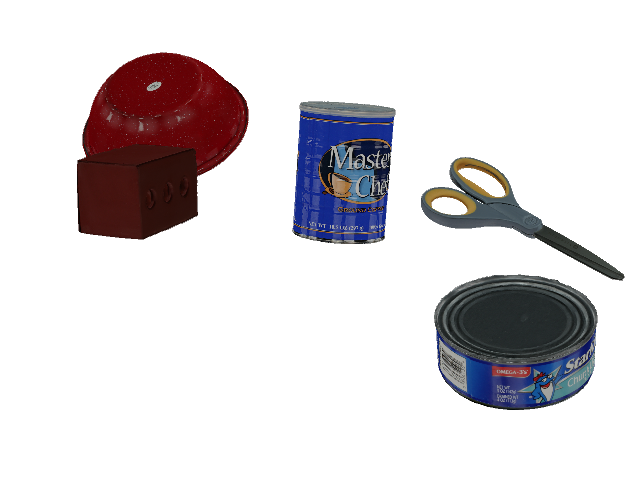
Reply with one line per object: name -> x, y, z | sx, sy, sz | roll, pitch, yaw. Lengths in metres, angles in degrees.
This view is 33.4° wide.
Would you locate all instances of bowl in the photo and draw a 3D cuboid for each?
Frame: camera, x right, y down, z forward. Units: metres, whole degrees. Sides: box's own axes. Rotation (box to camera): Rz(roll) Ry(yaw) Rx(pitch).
bowl -> -0.151, -0.126, 1.001 | 0.162, 0.162, 0.055 | 0, -41, 8

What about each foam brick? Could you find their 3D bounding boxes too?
foam brick -> -0.128, -0.036, 0.753 | 0.051, 0.053, 0.078 | 7, 17, 23

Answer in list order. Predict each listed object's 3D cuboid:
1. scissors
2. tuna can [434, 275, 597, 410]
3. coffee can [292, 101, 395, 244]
scissors -> 0.167, -0.010, 0.952 | 0.096, 0.016, 0.202 | -24, 47, -18
tuna can -> 0.105, 0.054, 0.576 | 0.086, 0.034, 0.086 | -5, 28, 2
coffee can -> 0.024, -0.075, 1.150 | 0.103, 0.140, 0.103 | 4, 11, -1
